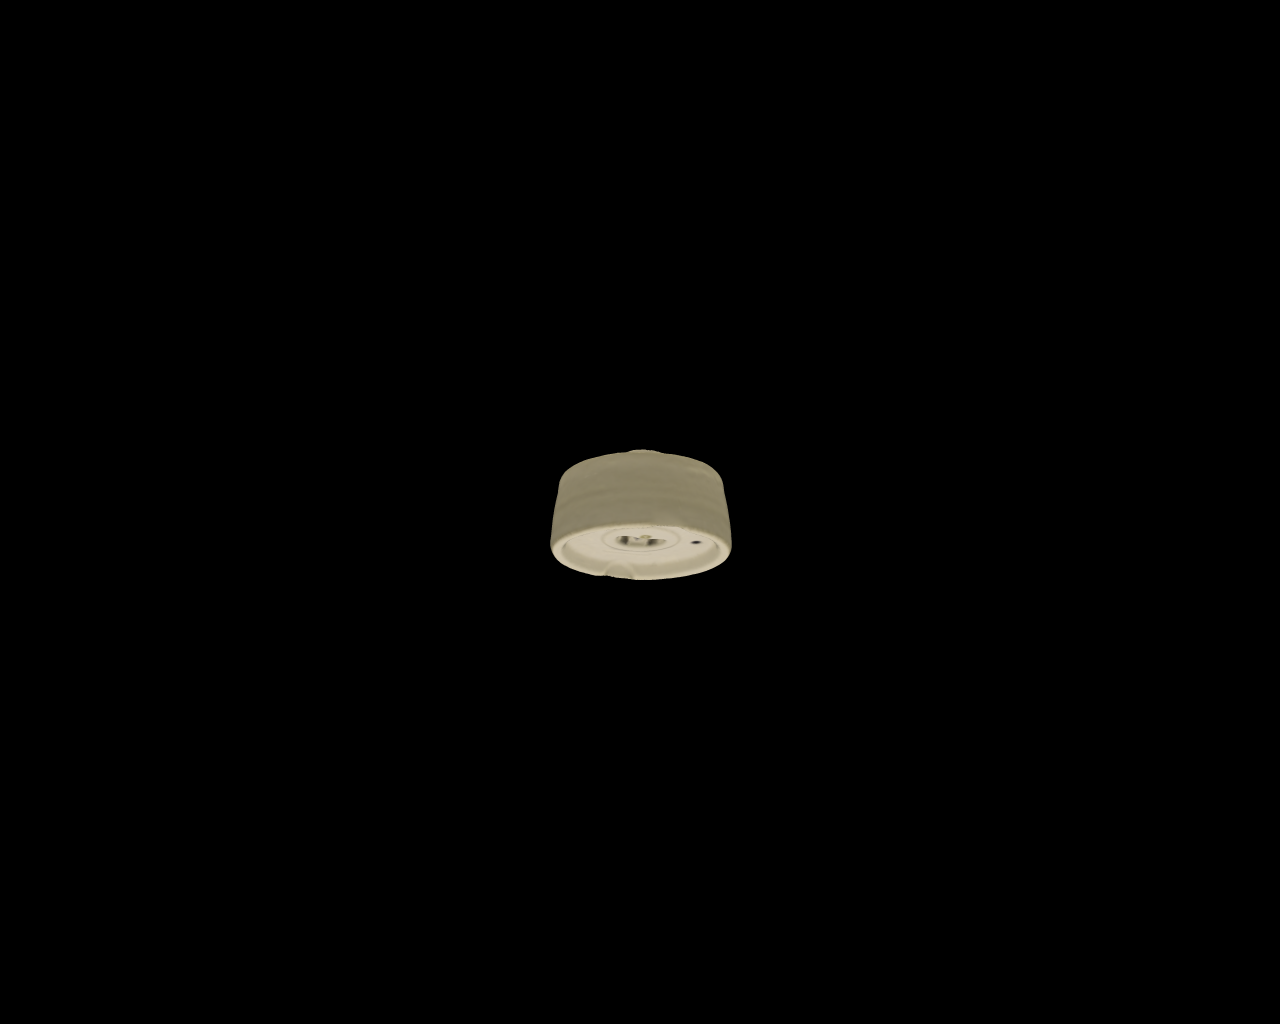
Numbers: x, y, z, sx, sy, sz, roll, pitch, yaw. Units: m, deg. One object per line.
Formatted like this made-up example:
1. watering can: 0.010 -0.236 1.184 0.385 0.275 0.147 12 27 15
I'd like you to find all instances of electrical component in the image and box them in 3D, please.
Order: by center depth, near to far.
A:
1. electrical component: 0.001 -0.003 0.650 0.108 0.060 0.108 0 -20 0
